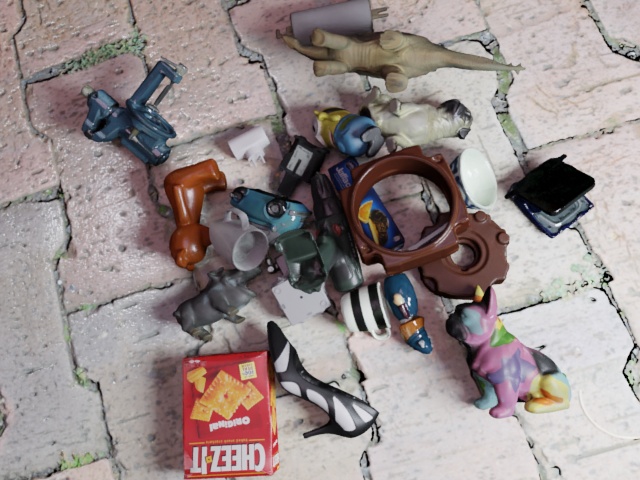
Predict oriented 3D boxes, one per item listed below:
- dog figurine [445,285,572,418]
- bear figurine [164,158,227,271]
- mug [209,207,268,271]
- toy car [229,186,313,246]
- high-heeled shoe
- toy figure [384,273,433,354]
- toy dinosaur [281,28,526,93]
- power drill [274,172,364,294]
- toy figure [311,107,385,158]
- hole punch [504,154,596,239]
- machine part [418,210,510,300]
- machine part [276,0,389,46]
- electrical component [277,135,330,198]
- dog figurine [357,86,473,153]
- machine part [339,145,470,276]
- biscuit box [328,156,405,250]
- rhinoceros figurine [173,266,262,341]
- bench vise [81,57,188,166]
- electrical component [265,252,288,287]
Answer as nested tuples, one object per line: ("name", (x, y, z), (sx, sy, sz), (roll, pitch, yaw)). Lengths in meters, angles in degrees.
("dog figurine", (0.317, 0.182, 0.914), (0.192, 0.108, 0.219), (-8, 88, 0))
("bear figurine", (-0.239, -0.044, 1.053), (0.132, 0.120, 0.196), (-14, 77, -1))
("mug", (-0.161, -0.009, 0.996), (0.081, 0.109, 0.107), (-30, 39, -34))
("toy car", (-0.105, -0.041, 1.046), (0.162, 0.109, 0.102), (17, 97, 19))
("high-heeled shoe", (0.002, 0.243, 0.976), (0.145, 0.086, 0.248), (-22, 80, -2))
("toy figure", (0.163, 0.138, 0.989), (0.064, 0.058, 0.154), (-8, 73, -36))
("toy dinosaur", (0.148, -0.354, 1.034), (0.472, 0.198, 0.105), (16, 118, 16))
("power drill", (-0.002, -0.003, 0.967), (0.086, 0.207, 0.232), (-18, 95, 20))
("toy figure", (0.055, -0.209, 1.046), (0.089, 0.180, 0.082), (-15, 116, -34))
("hole punch", (0.437, -0.080, 1.006), (0.142, 0.092, 0.116), (-38, 46, 0))
("machine part", (0.268, 0.028, 1.006), (0.179, 0.056, 0.179), (-2, 77, 8))
("machine part", (0.025, -0.459, 1.142), (0.243, 0.079, 0.079), (-10, 76, 3))
("electrical component", (-0.040, -0.144, 1.085), (0.075, 0.048, 0.119), (28, 105, 15))
("dog figurine", (0.187, -0.241, 1.077), (0.190, 0.121, 0.173), (-9, 35, -29))
("machine part", (0.148, -0.053, 0.954), (0.201, 0.087, 0.201), (-19, 74, 5))
("biscuit box", (0.089, -0.063, 1.047), (0.063, 0.059, 0.203), (-30, 75, -1))
("rhinoceros figurine", (-0.191, 0.111, 1.038), (0.190, 0.073, 0.112), (-36, 65, -1))
("bench vise", (-0.372, -0.282, 1.115), (0.224, 0.129, 0.240), (44, 102, 7))
("electrical component", (-0.060, 0.046, 1.046), (0.102, 0.045, 0.078), (-21, 73, 1))
